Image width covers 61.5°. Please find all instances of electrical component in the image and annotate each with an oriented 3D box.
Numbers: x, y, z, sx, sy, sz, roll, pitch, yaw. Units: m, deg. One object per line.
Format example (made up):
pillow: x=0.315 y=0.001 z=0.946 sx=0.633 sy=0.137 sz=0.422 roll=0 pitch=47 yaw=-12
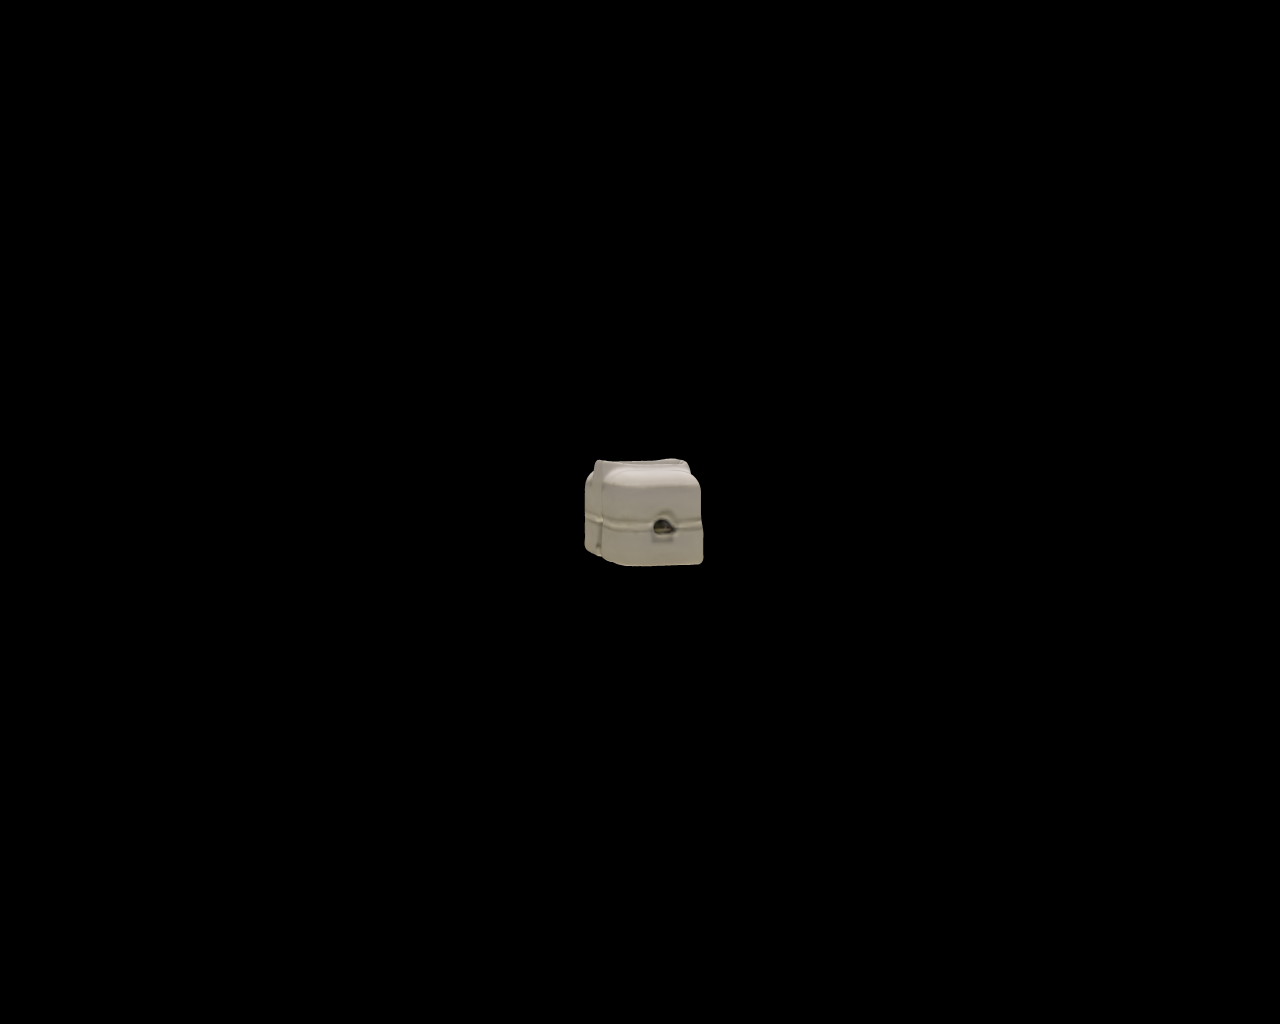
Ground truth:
electrical component: x=0.001 y=-0.003 z=0.650 sx=0.054 sy=0.059 sz=0.095 roll=-1 pitch=5 yaw=-15
